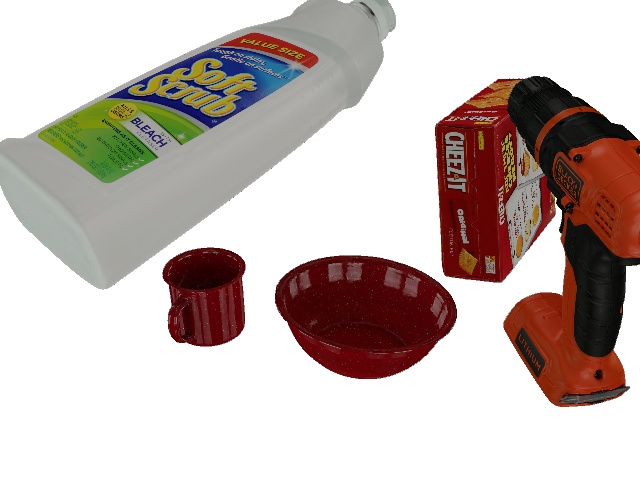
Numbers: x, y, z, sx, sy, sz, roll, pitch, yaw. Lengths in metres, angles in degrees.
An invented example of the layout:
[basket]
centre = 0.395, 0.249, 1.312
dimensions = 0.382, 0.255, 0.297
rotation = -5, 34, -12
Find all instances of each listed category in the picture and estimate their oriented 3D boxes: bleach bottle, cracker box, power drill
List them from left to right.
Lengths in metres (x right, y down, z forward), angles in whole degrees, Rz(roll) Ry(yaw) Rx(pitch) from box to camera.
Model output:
[bleach bottle]
centre = -0.058, -0.078, 0.624
dimensions = 0.250, 0.068, 0.103
rotation = -38, 53, -24
[cracker box]
centre = 0.189, -0.071, 1.133
dimensions = 0.072, 0.164, 0.213
rotation = 4, 21, 27
[power drill]
centre = 0.165, 0.002, 0.713
dimensions = 0.057, 0.188, 0.184
rotation = -9, 35, -11

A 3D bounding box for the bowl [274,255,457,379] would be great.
[bowl]
centre = 0.038, 0.075, 0.953
dimensions = 0.162, 0.055, 0.162
rotation = 4, 29, -2

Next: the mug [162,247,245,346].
[mug]
centre = -0.133, 0.072, 1.200
dimensions = 0.093, 0.081, 0.117
rotation = 12, 34, 22
